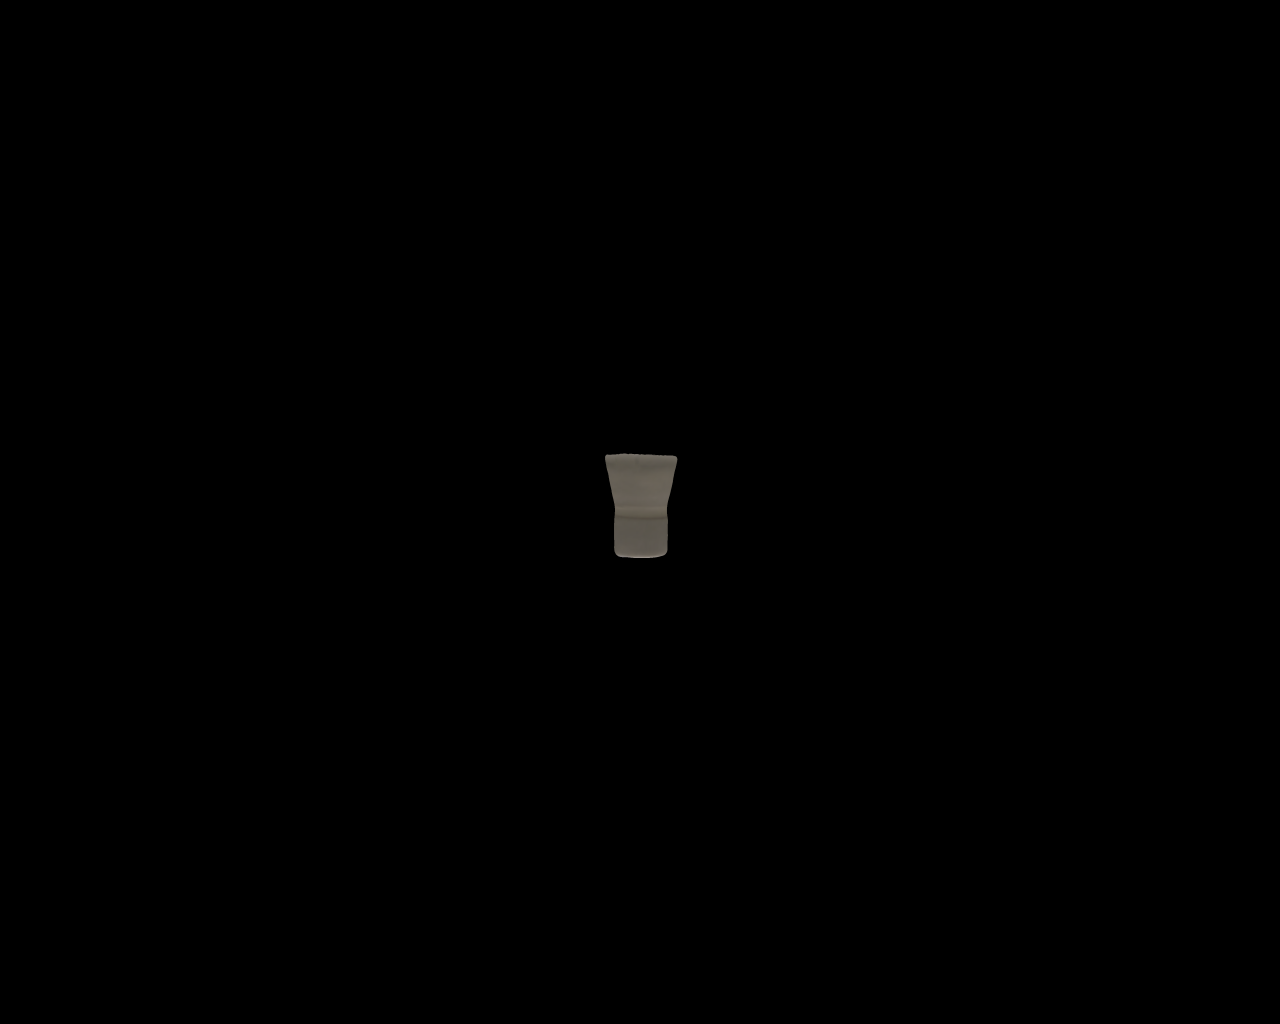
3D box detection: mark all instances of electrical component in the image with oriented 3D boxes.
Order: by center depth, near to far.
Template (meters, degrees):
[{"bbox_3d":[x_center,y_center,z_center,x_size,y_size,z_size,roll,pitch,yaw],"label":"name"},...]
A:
[{"bbox_3d":[0.001,-0.003,0.650,0.044,0.065,0.044,0,4,0],"label":"electrical component"}]
